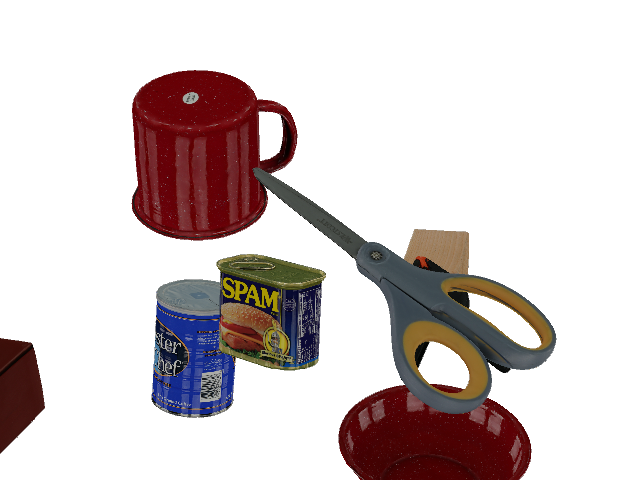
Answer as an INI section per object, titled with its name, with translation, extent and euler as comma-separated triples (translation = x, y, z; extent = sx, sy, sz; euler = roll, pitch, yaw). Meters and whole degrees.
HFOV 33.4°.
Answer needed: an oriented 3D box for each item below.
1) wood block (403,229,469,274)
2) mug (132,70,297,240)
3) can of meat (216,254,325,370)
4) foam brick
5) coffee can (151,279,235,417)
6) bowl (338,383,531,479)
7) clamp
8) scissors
[wood block]
translation = 0.172, 0.062, 1.624
extent = 0.091, 0.090, 0.206
euler = 4, 23, 11
[mug]
translation = -0.070, -0.062, 0.710
extent = 0.117, 0.081, 0.093
euler = -12, 39, -18
[can of meat]
translation = -0.046, 0.065, 0.963
extent = 0.102, 0.084, 0.057
euler = 13, 18, 37
[foam brick]
translation = -0.223, 0.104, 0.684
extent = 0.053, 0.051, 0.078
euler = 6, 29, 22
[coffee can]
translation = -0.152, 0.130, 1.305
extent = 0.103, 0.140, 0.103
euler = 5, 18, -2
[bowl]
translation = 0.095, 0.189, 0.909
extent = 0.162, 0.055, 0.162
euler = 0, 28, 0
[clamp]
translation = 0.139, 0.086, 1.155
extent = 0.120, 0.171, 0.039
euler = 4, -44, -7
[scissors]
translation = 0.028, 0.027, 0.582
extent = 0.202, 0.016, 0.096
euler = 25, 51, 15
